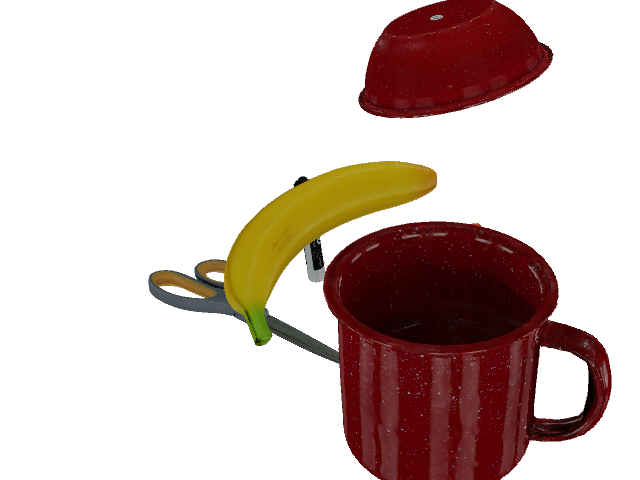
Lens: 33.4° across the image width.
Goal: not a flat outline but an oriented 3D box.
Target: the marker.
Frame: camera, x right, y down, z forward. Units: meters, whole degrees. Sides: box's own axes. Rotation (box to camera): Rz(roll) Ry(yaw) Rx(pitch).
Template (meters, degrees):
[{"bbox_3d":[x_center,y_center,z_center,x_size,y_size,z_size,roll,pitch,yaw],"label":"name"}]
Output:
[{"bbox_3d":[-0.011,-0.011,1.100,0.020,0.121,0.020,-6,32,3],"label":"marker"}]

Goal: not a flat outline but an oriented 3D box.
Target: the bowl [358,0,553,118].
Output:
[{"bbox_3d":[0.102,-0.156,0.863,0.162,0.055,0.162,-15,24,7],"label":"bowl"}]

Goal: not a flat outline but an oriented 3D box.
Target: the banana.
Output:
[{"bbox_3d":[-0.002,-0.007,0.709,0.197,0.069,0.037,-42,-10,-33],"label":"banana"}]

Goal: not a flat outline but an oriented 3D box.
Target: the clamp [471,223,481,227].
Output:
[{"bbox_3d":[0.133,0.073,0.971,0.120,0.171,0.039,-15,3,-40],"label":"clamp"}]

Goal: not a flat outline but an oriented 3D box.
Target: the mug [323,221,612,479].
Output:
[{"bbox_3d":[0.060,0.052,0.441,0.117,0.081,0.093,9,33,18],"label":"mug"}]

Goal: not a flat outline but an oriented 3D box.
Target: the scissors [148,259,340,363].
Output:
[{"bbox_3d":[-0.051,0.054,0.903,0.202,0.016,0.096,16,26,22],"label":"scissors"}]
